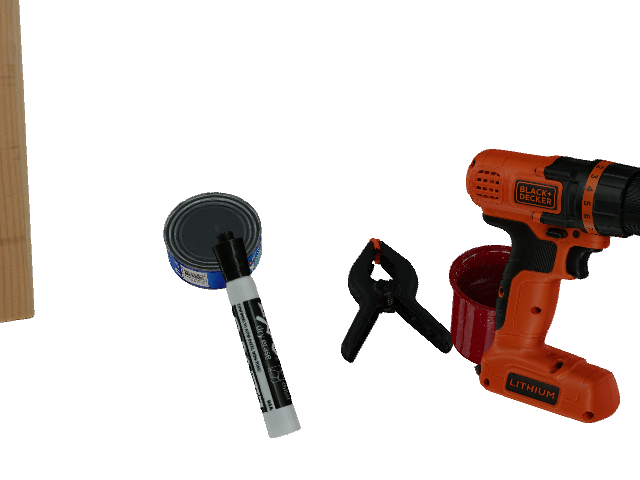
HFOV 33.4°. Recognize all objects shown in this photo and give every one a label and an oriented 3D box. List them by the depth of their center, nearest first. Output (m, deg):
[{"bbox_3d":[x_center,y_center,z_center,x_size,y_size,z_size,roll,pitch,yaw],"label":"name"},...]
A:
[{"bbox_3d":[-0.220,-0.060,0.604,0.090,0.206,0.090,-8,26,-26],"label":"wood block"},{"bbox_3d":[-0.038,0.053,0.615,0.020,0.121,0.020,-17,-5,-2],"label":"marker"},{"bbox_3d":[0.187,0.032,0.775,0.185,0.188,0.057,15,19,39],"label":"power drill"},{"bbox_3d":[-0.094,0.001,0.944,0.086,0.086,0.034,0,-36,0],"label":"tuna can"},{"bbox_3d":[0.161,0.057,1.006,0.093,0.081,0.117,-11,40,-11],"label":"mug"},{"bbox_3d":[0.084,0.067,1.188,0.120,0.171,0.039,5,-43,-3],"label":"clamp"}]
